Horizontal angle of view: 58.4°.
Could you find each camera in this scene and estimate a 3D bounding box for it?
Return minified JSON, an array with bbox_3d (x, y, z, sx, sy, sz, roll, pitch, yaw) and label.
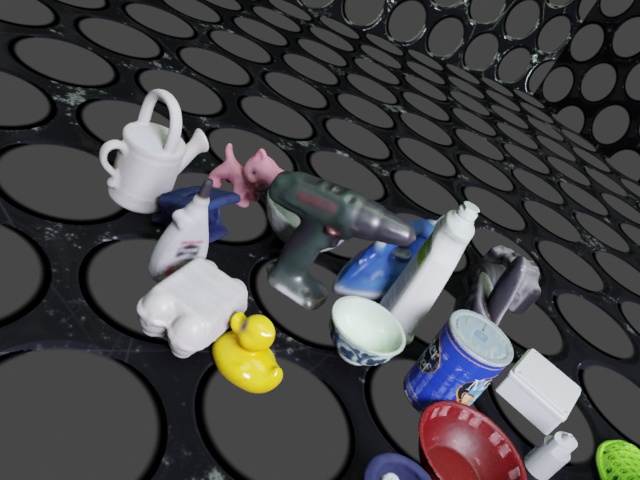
[{"bbox_3d":[0.376,0.069,1.196,0.137,0.100,0.143,10,35,-28],"label":"camera"}]

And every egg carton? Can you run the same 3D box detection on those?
[{"bbox_3d":[-0.165,0.088,0.762,0.107,0.069,0.150,33,31,7],"label":"egg carton"}]

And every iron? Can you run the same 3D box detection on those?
[{"bbox_3d":[0.136,0.021,1.033,0.259,0.141,0.118,-12,50,-48],"label":"iron"}]

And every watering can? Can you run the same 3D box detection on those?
[{"bbox_3d":[-0.260,-0.149,0.911,0.101,0.194,0.173,34,31,10],"label":"watering can"}]

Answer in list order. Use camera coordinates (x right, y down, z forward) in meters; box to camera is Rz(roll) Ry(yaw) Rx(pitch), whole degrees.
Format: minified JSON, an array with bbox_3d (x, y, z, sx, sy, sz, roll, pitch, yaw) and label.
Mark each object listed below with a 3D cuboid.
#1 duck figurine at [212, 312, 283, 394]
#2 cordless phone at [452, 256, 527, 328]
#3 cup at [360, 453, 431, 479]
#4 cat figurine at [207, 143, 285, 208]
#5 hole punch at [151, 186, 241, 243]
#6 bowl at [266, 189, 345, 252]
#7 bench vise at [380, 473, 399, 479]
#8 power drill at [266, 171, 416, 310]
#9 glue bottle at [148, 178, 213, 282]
[{"bbox_3d":[-0.084,0.138,0.737,0.104,0.086,0.078,40,33,19],"label":"duck figurine"},{"bbox_3d":[0.323,0.092,1.036,0.094,0.185,0.148,28,31,0],"label":"cordless phone"},{"bbox_3d":[0.077,0.304,0.615,0.092,0.095,0.117,-2,42,-41],"label":"cup"},{"bbox_3d":[-0.131,-0.129,1.060,0.127,0.117,0.067,35,31,10],"label":"cat figurine"},{"bbox_3d":[-0.199,-0.054,0.922,0.101,0.091,0.109,39,32,16],"label":"hole punch"},{"bbox_3d":[-0.029,-0.029,1.038,0.168,0.074,0.167,21,32,-13],"label":"bowl"},{"bbox_3d":[0.043,0.304,0.465,0.122,0.219,0.207,-12,49,-47],"label":"bench vise"},{"bbox_3d":[0.008,0.003,0.891,0.229,0.208,0.076,33,31,7],"label":"power drill"},{"bbox_3d":[-0.182,-0.015,0.798,0.078,0.173,0.037,-8,46,-45],"label":"glue bottle"}]
